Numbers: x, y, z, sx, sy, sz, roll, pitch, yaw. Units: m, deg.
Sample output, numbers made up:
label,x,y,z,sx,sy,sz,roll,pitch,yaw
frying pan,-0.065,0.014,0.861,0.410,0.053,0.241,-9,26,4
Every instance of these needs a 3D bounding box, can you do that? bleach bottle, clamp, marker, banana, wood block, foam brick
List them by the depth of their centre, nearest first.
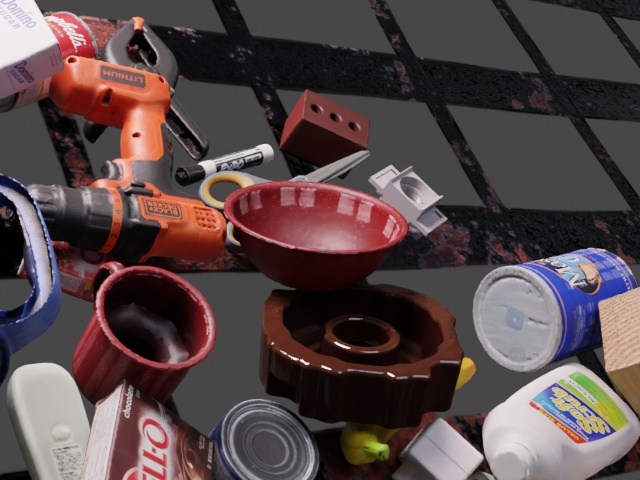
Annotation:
label,x,y,z,sx,sy,sz,roll,pitch,yaw
banana,0.067,0.145,0.896,0.197,0.070,0.037,-31,116,-57
bleach bottle,0.199,0.169,0.898,0.103,0.068,0.250,47,21,16
wood block,0.352,0.139,1.012,0.206,0.090,0.090,49,31,-30
clamp,-0.181,-0.147,1.028,0.120,0.039,0.171,4,50,-37
marker,-0.092,-0.072,1.029,0.120,0.020,0.020,-21,65,-45
foam brick,0.005,-0.110,1.109,0.078,0.051,0.053,23,42,-15

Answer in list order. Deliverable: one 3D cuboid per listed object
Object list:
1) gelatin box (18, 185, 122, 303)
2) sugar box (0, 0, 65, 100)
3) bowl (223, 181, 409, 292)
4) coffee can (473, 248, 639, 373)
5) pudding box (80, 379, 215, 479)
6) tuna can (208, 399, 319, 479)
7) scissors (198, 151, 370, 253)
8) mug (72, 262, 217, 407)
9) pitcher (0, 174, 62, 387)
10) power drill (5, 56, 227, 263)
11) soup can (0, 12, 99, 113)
label,x,y,z,sx,sy,sz,roll,pitch,yaw
gelatin box,-0.198,0.003,0.873,0.073,0.030,0.089,23,42,-15
sugar box,-0.307,-0.145,0.869,0.176,0.048,0.093,-26,67,-16
bowl,-0.006,0.001,0.932,0.162,0.055,0.162,6,23,-3
coffee can,0.235,0.067,1.057,0.140,0.103,0.103,-10,57,-41
pudding box,-0.117,0.163,0.731,0.090,0.039,0.113,42,21,-26
tuna can,-0.044,0.166,0.818,0.086,0.034,0.086,19,43,-19
scissors,-0.039,-0.059,1.031,0.096,0.016,0.201,37,50,8
mug,-0.142,0.071,0.805,0.093,0.082,0.117,-14,60,-43
pitcher,-0.284,-0.002,0.740,0.149,0.145,0.243,20,37,-40
power drill,-0.177,-0.066,0.889,0.184,0.057,0.188,10,48,-35
soup can,-0.260,-0.161,0.961,0.068,0.069,0.102,44,41,10
